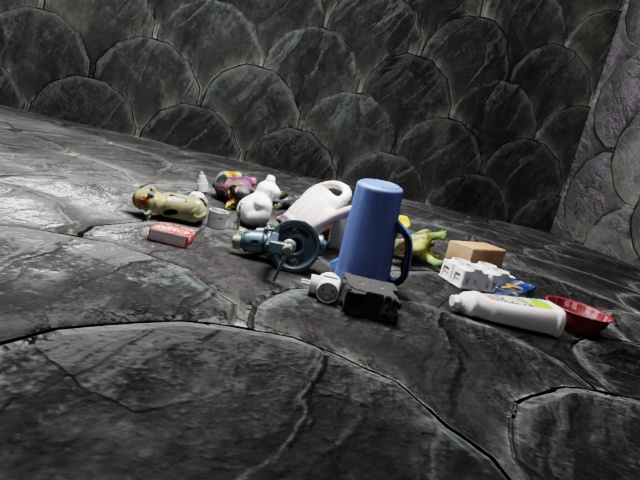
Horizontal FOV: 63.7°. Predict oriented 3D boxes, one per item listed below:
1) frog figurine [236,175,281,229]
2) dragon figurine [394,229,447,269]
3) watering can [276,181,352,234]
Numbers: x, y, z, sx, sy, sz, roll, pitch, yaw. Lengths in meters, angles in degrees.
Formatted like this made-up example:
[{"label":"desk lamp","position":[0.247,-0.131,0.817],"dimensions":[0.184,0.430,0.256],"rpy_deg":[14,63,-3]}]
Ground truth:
[{"label":"frog figurine","position":[-0.179,-0.116,1.528],"dimensions":[0.122,0.158,0.139],"rpy_deg":[10,11,-16]},{"label":"dragon figurine","position":[0.272,0.011,1.648],"dimensions":[0.243,0.122,0.410],"rpy_deg":[7,2,4]},{"label":"watering can","position":[0.004,-0.071,1.403],"dimensions":[0.102,0.225,0.351],"rpy_deg":[51,-7,-27]}]
